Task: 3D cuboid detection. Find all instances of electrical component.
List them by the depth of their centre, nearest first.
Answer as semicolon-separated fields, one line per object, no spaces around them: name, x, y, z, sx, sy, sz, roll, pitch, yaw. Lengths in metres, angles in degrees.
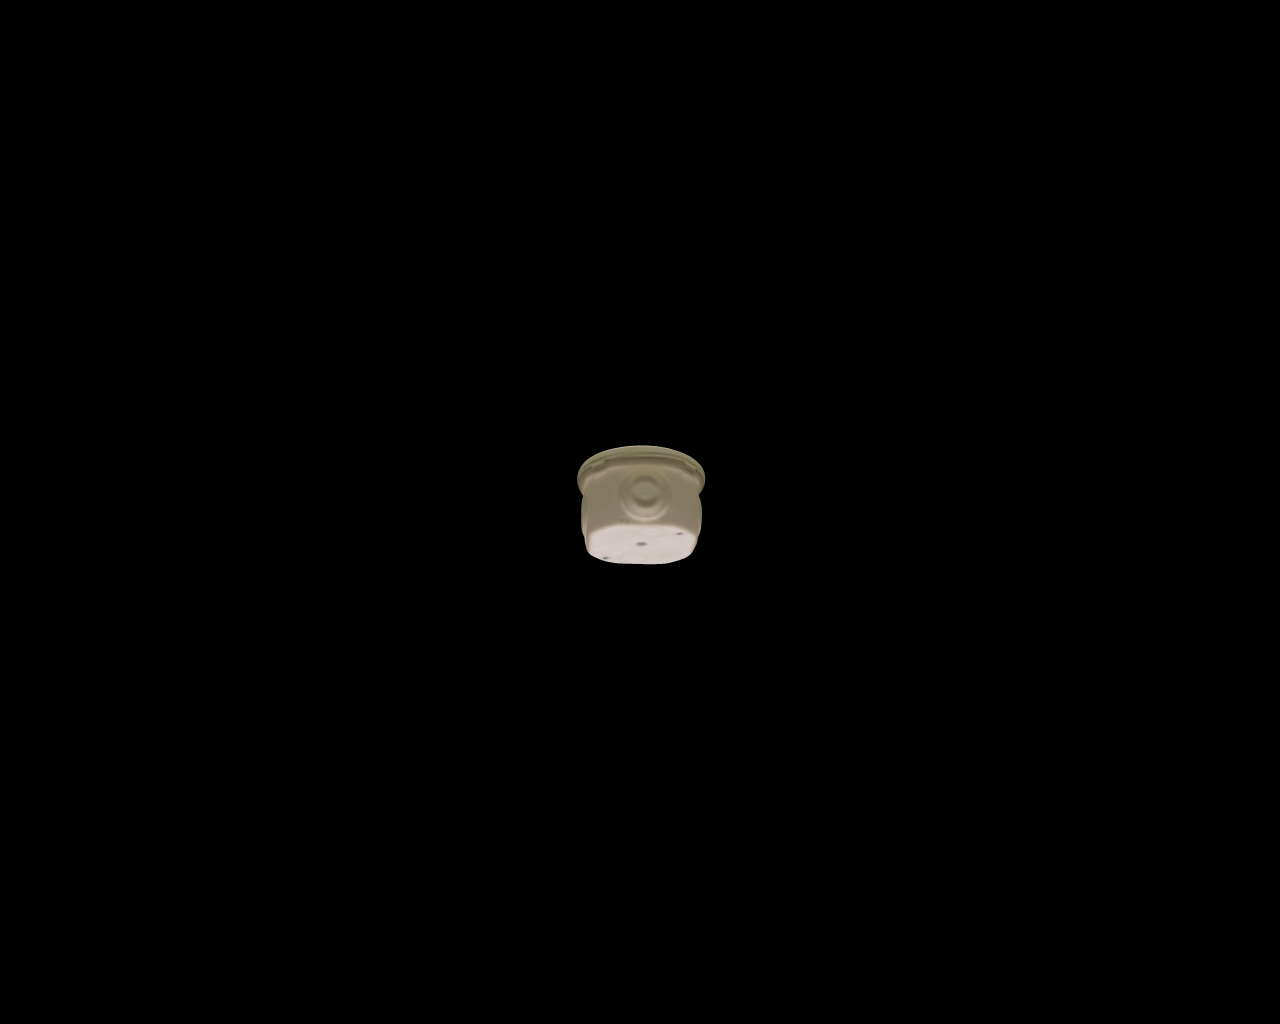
electrical component;0.001;-0.003;0.650;0.080;0.051;0.080;0;-23;0
